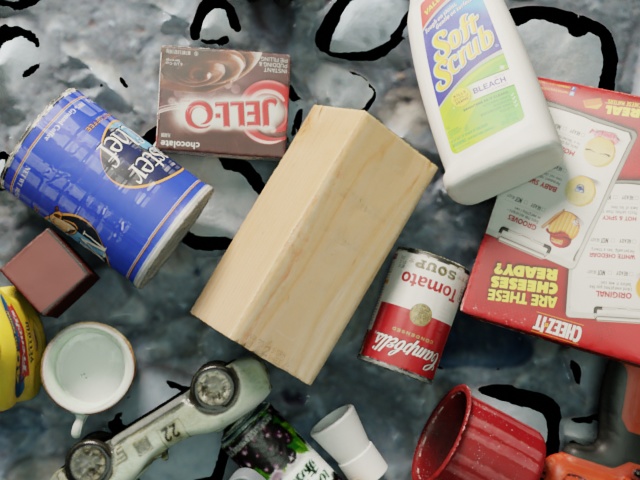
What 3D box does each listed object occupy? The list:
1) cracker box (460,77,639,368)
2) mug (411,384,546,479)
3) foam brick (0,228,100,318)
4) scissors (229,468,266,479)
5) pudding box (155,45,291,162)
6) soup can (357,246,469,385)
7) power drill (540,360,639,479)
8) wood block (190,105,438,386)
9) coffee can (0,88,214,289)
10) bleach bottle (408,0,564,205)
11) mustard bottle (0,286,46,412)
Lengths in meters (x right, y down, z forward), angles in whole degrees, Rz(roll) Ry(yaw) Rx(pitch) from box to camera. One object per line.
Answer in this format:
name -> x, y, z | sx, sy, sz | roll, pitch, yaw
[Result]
cracker box -> 0.231, -0.015, 0.893 | 0.164, 0.072, 0.213 | 16, 85, 26
mug -> 0.129, 0.191, 0.892 | 0.081, 0.093, 0.117 | 28, 80, -8
foam brick -> -0.220, 0.028, 0.877 | 0.053, 0.078, 0.051 | -43, 90, -8
scissors -> -0.049, 0.282, 0.902 | 0.096, 0.016, 0.202 | -9, 108, 24
pudding box -> -0.083, -0.116, 0.917 | 0.113, 0.039, 0.090 | 3, 87, -5
soup can -> 0.080, 0.064, 0.906 | 0.068, 0.068, 0.102 | 21, 84, -4
power drill -> 0.297, 0.166, 0.923 | 0.184, 0.057, 0.187 | 18, 85, -4
wood block -> -0.005, 0.001, 0.879 | 0.090, 0.091, 0.206 | 34, 83, -28
coffee can -> -0.173, -0.042, 0.872 | 0.140, 0.103, 0.103 | 36, 84, -2
bleach bottle -> 0.117, -0.162, 0.904 | 0.103, 0.068, 0.251 | -25, 68, 17
mustard bottle -> -0.252, 0.082, 0.813 | 0.058, 0.192, 0.096 | -7, 87, -6
